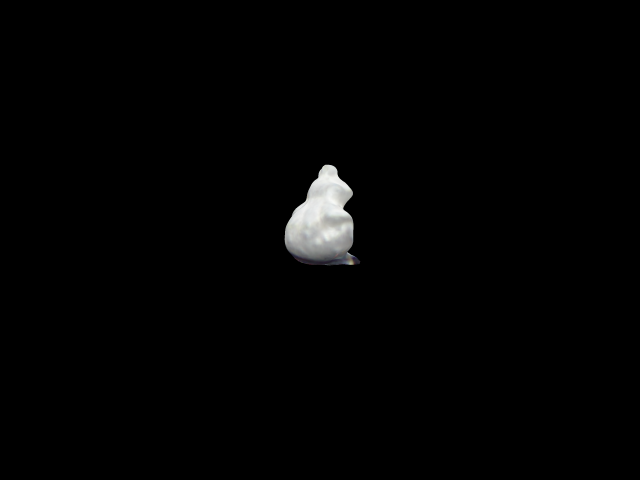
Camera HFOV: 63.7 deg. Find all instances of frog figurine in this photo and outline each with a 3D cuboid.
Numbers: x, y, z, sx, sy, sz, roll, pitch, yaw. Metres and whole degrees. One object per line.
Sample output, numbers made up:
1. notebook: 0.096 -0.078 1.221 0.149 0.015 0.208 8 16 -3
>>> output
1. frog figurine: 0.003 -0.043 0.850 0.123 0.158 0.138 -5 13 -24
